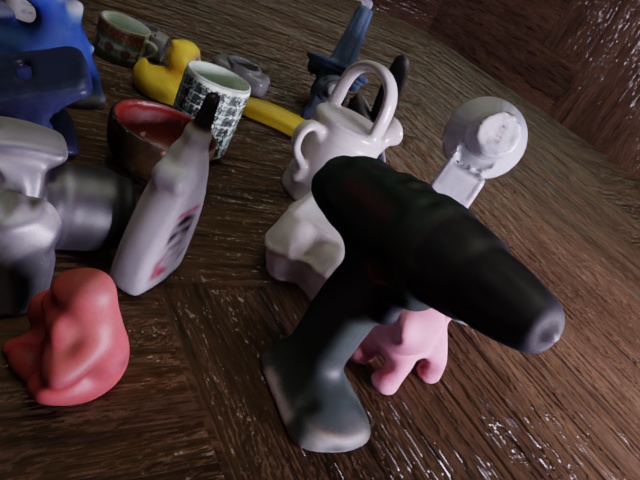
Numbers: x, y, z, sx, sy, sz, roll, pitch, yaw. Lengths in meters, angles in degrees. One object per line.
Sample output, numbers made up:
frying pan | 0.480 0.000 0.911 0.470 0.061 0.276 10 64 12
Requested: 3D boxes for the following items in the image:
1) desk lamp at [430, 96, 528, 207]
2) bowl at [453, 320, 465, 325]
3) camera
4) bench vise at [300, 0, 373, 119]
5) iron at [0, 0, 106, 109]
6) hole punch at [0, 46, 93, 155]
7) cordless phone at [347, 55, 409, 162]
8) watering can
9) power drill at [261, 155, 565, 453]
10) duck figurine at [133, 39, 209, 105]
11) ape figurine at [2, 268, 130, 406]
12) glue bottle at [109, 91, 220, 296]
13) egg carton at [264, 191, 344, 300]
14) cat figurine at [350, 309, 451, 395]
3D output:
desk lamp | 0.206 -0.093 0.803 0.118 0.213 0.203 30 27 3
bowl | 0.169 0.049 0.679 0.168 0.074 0.167 23 28 -12
camera | -0.206 -0.026 0.424 0.137 0.100 0.142 6 35 -37
bench vise | 0.048 -0.306 1.008 0.122 0.219 0.207 14 31 -26
iron | -0.349 -0.246 0.616 0.259 0.141 0.118 14 31 -27
hole punch | -0.284 -0.146 0.563 0.101 0.091 0.108 6 35 -37
cordless phone | 0.101 -0.228 0.964 0.094 0.185 0.147 20 29 -17
watering can | 0.037 -0.138 0.741 0.100 0.194 0.173 35 28 12
power drill | 0.040 0.050 0.409 0.076 0.208 0.229 8 34 -34
duck figurine | -0.204 -0.241 0.806 0.105 0.086 0.077 9 33 -33
ape figurine | -0.150 0.054 0.350 0.076 0.092 0.077 19 29 -18
glue bottle | -0.114 -0.039 0.453 0.037 0.173 0.078 30 27 2
egg carton | 0.006 0.002 0.609 0.107 0.069 0.150 31 27 4
cat figurine | 0.084 0.074 0.509 0.128 0.117 0.067 -3 41 -46
